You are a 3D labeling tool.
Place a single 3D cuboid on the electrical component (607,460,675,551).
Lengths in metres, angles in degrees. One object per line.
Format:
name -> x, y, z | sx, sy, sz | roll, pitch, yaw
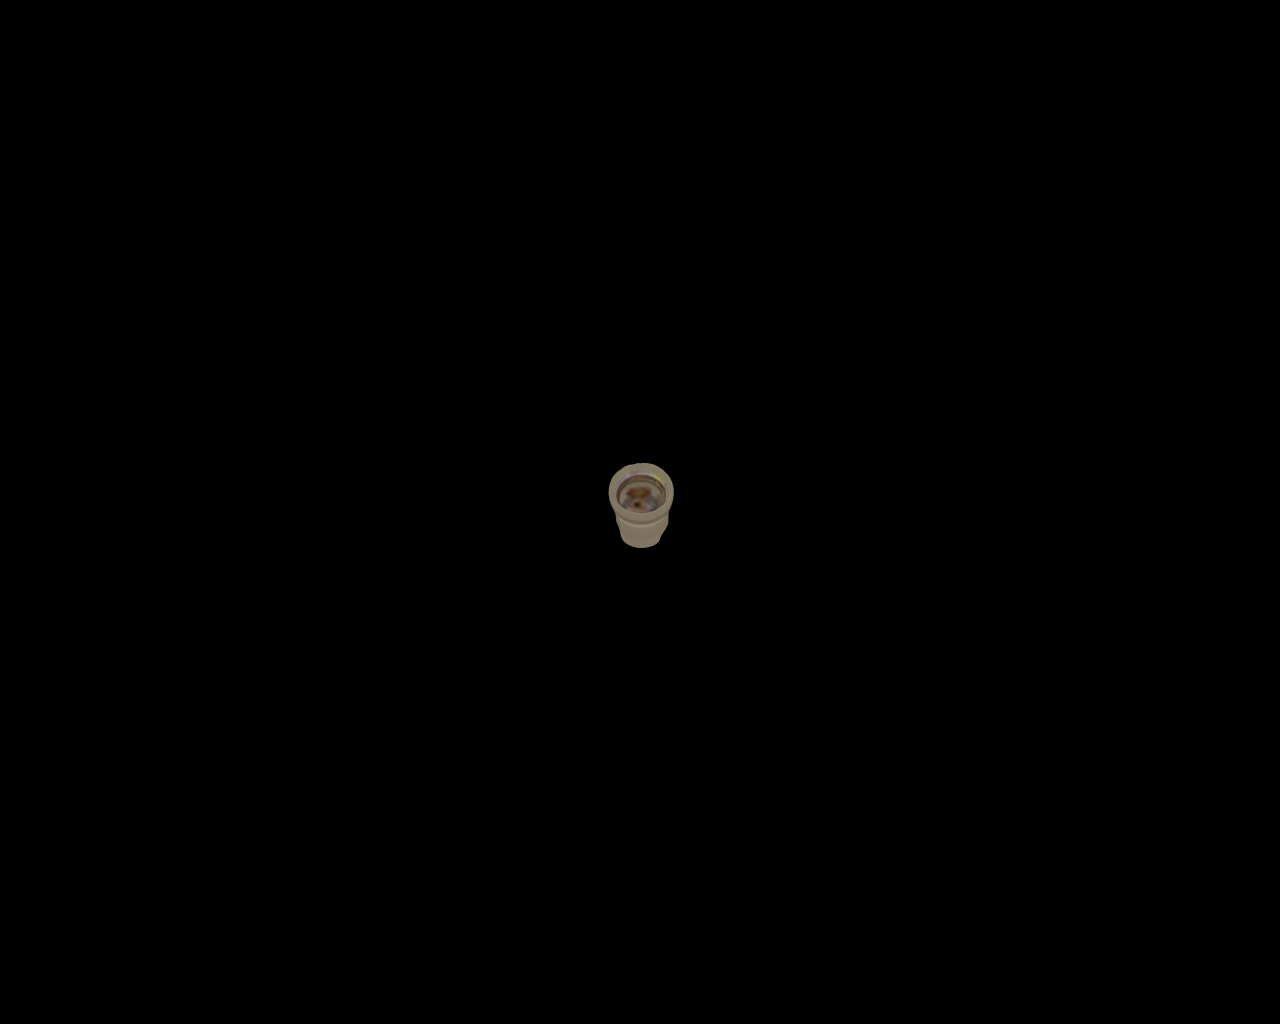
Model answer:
electrical component -> 0.001, -0.003, 0.650 | 0.040, 0.040, 0.046 | 0, -33, 0
